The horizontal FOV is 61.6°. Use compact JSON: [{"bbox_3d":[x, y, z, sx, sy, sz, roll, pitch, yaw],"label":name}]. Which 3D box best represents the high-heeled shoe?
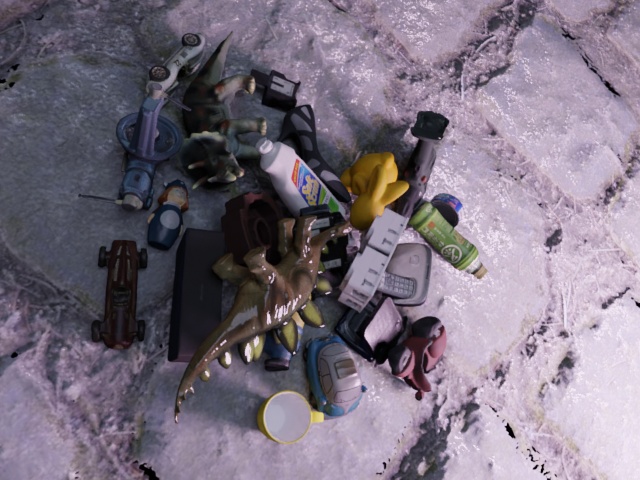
[{"bbox_3d":[0.006,-0.195,1.194,0.249,0.086,0.145,39,73,11],"label":"high-heeled shoe"}]

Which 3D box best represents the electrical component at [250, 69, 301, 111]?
[{"bbox_3d":[-0.108,-0.346,1.234,0.119,0.048,0.075,14,65,-17],"label":"electrical component"}]

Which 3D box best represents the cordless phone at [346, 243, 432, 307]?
[{"bbox_3d":[0.146,0.061,1.165,0.184,0.088,0.146,19,64,-14],"label":"cordless phone"}]

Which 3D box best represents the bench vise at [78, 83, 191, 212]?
[{"bbox_3d":[-0.322,-0.173,0.982,0.129,0.240,0.224,24,48,-8],"label":"bench vise"}]

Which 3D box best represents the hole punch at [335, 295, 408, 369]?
[{"bbox_3d":[0.106,0.181,1.114,0.142,0.092,0.115,-53,126,-32],"label":"hole punch"}]

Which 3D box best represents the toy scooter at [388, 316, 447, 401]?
[{"bbox_3d":[0.214,0.253,1.126,0.184,0.075,0.135,-33,108,-42],"label":"toy scooter"}]

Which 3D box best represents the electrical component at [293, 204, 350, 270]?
[{"bbox_3d":[-0.002,-0.003,1.079,0.115,0.058,0.134,-11,118,-11],"label":"electrical component"}]

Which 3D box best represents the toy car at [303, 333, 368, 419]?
[{"bbox_3d":[0.035,0.258,1.036,0.109,0.103,0.161,-6,75,-26],"label":"toy car"}]

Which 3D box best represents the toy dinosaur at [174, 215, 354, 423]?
[{"bbox_3d":[-0.088,0.101,0.918,0.471,0.105,0.198,-36,109,-34],"label":"toy dinosaur"}]

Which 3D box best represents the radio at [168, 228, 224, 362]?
[{"bbox_3d":[-0.224,0.105,0.967,0.073,0.131,0.229,8,67,-21],"label":"radio"}]

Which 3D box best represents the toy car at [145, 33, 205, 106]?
[{"bbox_3d":[-0.304,-0.364,1.144,0.056,0.073,0.202,33,62,-4],"label":"toy car"}]

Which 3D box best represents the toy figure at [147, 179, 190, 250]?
[{"bbox_3d":[-0.290,-0.055,1.046,0.064,0.058,0.154,45,49,-49],"label":"toy figure"}]

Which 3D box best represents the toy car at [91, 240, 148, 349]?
[{"bbox_3d":[-0.356,0.093,0.963,0.089,0.053,0.202,4,70,-18],"label":"toy car"}]

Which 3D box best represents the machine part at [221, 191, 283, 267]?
[{"bbox_3d":[-0.124,-0.009,1.046,0.179,0.056,0.179,47,33,-46],"label":"machine part"}]

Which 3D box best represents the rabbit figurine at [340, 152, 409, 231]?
[{"bbox_3d":[0.120,-0.099,1.173,0.122,0.162,0.173,34,56,-20],"label":"rabbit figurine"}]

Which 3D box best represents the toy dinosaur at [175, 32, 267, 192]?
[{"bbox_3d":[-0.222,-0.260,1.121,0.192,0.131,0.405,-11,66,-17],"label":"toy dinosaur"}]

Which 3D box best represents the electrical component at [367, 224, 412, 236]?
[{"bbox_3d":[0.156,-0.023,1.214,0.094,0.063,0.021,1,71,-21],"label":"electrical component"}]

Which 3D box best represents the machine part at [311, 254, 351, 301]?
[{"bbox_3d":[0.022,0.084,1.133,0.139,0.039,0.084,-22,86,-30],"label":"machine part"}]

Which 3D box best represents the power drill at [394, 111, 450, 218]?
[{"bbox_3d":[0.229,-0.173,1.225,0.086,0.207,0.232,16,49,16],"label":"power drill"}]

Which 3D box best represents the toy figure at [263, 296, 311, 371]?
[{"bbox_3d":[-0.067,0.162,1.042,0.089,0.082,0.180,16,61,-25],"label":"toy figure"}]
